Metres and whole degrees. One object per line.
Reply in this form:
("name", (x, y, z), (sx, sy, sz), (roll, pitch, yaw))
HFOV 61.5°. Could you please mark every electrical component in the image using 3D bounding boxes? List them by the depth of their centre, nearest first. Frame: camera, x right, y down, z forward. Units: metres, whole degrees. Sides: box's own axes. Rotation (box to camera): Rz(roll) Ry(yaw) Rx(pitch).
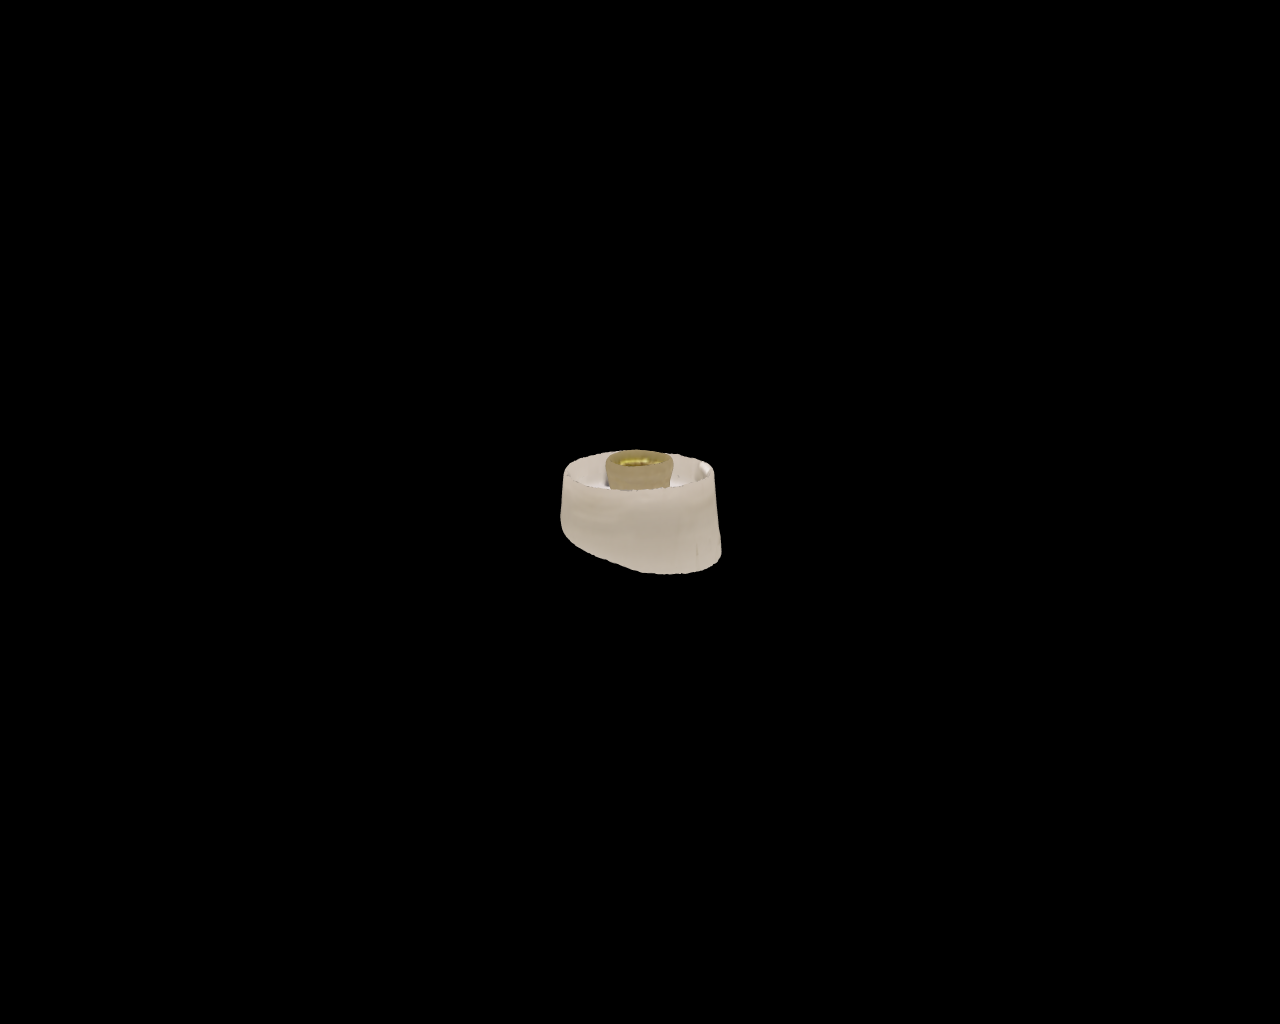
("electrical component", (0.001, -0.003, 0.650), (0.099, 0.064, 0.099), (0, 17, 0))
